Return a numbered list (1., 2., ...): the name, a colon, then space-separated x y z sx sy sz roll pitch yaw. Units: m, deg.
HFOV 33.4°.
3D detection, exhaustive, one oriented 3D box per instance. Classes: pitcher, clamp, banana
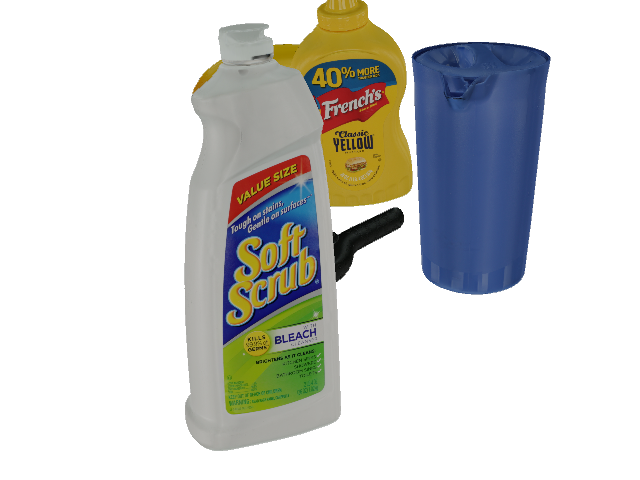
1. pitcher: 0.163 -0.078 1.088 0.149 0.243 0.145 -10 25 -19
2. clamp: 0.019 0.007 1.198 0.120 0.039 0.171 -3 36 28
3. banana: -0.047 -0.173 1.104 0.197 0.070 0.037 -7 -41 -28

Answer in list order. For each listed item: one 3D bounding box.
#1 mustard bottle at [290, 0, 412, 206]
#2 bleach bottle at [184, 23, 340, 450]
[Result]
1. mustard bottle: 0.024 -0.122 0.887 0.096 0.191 0.058 -4 32 4
2. bleach bottle: -0.043 -0.003 0.648 0.102 0.251 0.068 -10 20 -17
